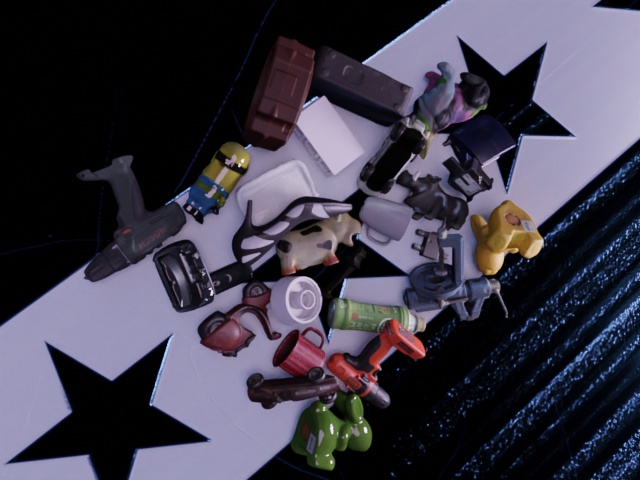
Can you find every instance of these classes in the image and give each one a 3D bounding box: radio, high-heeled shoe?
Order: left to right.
[{"bbox_3d":[-0.055,-0.014,1.102,0.249,0.086,0.145,0,104,-11],"label":"high-heeled shoe"},{"bbox_3d":[0.078,-0.328,1.164,0.229,0.131,0.073,20,87,-12],"label":"radio"}]

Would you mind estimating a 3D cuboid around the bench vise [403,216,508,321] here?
[{"bbox_3d":[0.296,0.076,1.197,0.224,0.129,0.240,-2,122,10],"label":"bench vise"}]

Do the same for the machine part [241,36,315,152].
[{"bbox_3d":[-0.085,-0.288,1.089,0.087,0.201,0.201,18,85,-17],"label":"machine part"}]

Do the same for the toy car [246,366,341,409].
[{"bbox_3d":[-0.058,0.312,1.117,0.202,0.053,0.089,-9,125,18],"label":"toy car"}]

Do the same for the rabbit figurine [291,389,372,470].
[{"bbox_3d":[0.039,0.409,1.178,0.170,0.121,0.159,15,80,-31],"label":"rabbit figurine"}]

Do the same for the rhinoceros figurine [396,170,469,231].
[{"bbox_3d":[0.260,-0.093,1.237,0.190,0.073,0.112,27,85,-12],"label":"rhinoceros figurine"}]

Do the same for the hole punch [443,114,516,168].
[{"bbox_3d":[0.378,-0.229,1.260,0.142,0.092,0.115,-31,93,-8],"label":"hole punch"}]

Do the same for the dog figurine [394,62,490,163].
[{"bbox_3d":[0.274,-0.275,1.228,0.191,0.108,0.219,19,90,-15],"label":"dog figurine"}]

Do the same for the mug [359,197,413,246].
[{"bbox_3d":[0.140,-0.045,1.212,0.107,0.081,0.109,25,122,-1],"label":"mug"}]

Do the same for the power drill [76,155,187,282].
[{"bbox_3d":[-0.403,-0.052,1.075,0.232,0.086,0.207,-28,92,-14],"label":"power drill"}]

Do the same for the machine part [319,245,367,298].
[{"bbox_3d":[0.052,0.072,1.184,0.039,0.084,0.139,42,89,10],"label":"machine part"}]

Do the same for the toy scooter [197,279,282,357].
[{"bbox_3d":[-0.158,0.184,1.136,0.184,0.075,0.135,-40,100,-15],"label":"toy scooter"}]

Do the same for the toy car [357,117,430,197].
[{"bbox_3d":[0.158,-0.179,1.179,0.073,0.056,0.201,30,119,-13],"label":"toy car"}]

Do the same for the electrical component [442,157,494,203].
[{"bbox_3d":[0.327,-0.148,1.215,0.119,0.075,0.048,41,44,-12],"label":"electrical component"}]

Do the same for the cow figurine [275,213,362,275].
[{"bbox_3d":[-0.002,-0.004,1.169,0.195,0.085,0.127,-15,90,-7],"label":"cow figurine"}]

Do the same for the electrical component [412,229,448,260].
[{"bbox_3d":[0.263,0.012,1.263,0.094,0.021,0.063,19,85,-12],"label":"electrical component"}]

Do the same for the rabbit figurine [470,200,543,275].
[{"bbox_3d":[0.403,0.001,1.241,0.122,0.173,0.162,-1,45,-14],"label":"rabbit figurine"}]

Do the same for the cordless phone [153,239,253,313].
[{"bbox_3d":[-0.239,0.057,1.124,0.184,0.089,0.146,-24,95,-24],"label":"cordless phone"}]

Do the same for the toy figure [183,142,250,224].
[{"bbox_3d":[-0.212,-0.120,1.115,0.082,0.089,0.180,40,79,-18],"label":"toy figure"}]
